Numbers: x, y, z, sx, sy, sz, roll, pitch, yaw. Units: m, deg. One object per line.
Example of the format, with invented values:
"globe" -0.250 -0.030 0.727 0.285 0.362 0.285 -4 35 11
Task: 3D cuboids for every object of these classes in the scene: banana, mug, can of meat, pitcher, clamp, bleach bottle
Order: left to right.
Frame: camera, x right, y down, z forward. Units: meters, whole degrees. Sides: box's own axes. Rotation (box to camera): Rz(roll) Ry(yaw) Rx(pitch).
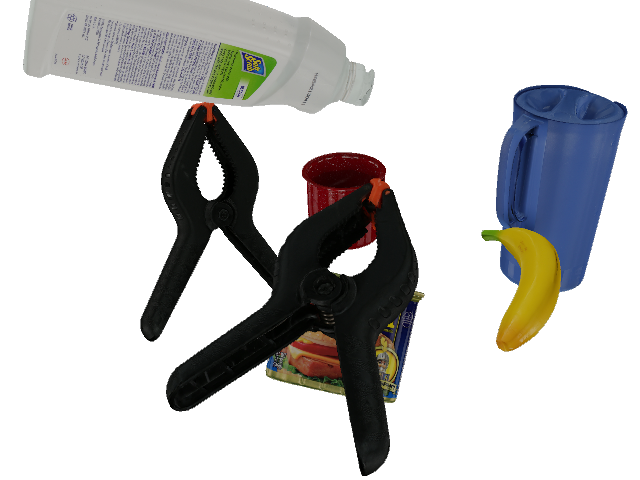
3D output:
"bleach bottle" -0.085 -0.139 0.789 0.250 0.068 0.103 13 -34 -12
"clamp" -0.086 -0.019 0.963 0.164 0.210 0.036 -1 1 -34
"clamp" 0.011 0.042 0.565 0.120 0.171 0.039 26 -26 19
"can of meat" 0.016 0.067 0.776 0.102 0.084 0.057 13 -1 -2
"mug" 0.034 -0.048 1.204 0.093 0.081 0.117 19 36 31
"banana" 0.195 0.038 1.012 0.070 0.037 0.197 -25 25 17
"pitcher" 0.282 -0.059 1.313 0.149 0.243 0.145 5 27 2
